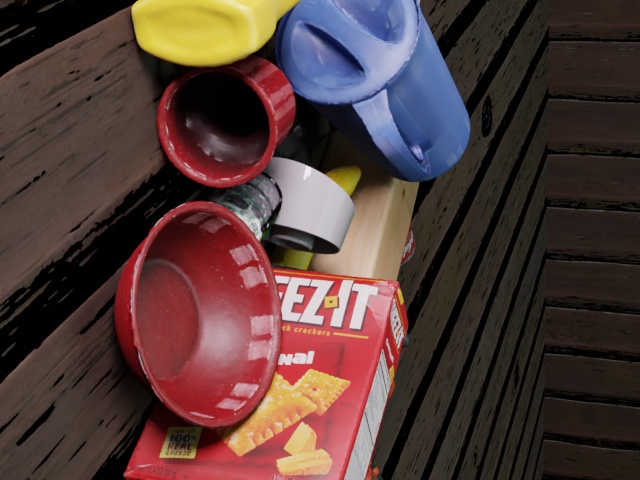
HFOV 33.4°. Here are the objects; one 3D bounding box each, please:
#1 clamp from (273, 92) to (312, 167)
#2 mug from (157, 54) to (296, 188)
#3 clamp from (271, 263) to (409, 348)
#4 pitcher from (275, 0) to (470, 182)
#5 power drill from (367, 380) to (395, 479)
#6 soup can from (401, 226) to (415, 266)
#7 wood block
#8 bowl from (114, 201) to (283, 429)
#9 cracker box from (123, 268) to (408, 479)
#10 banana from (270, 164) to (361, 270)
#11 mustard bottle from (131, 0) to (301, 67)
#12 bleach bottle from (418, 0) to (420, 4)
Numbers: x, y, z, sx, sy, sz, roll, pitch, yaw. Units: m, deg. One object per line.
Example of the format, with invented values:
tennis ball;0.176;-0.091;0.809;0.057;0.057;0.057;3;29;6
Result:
clamp;-0.029;-0.120;1.000;0.171;0.039;0.120;39;51;-76
mug;-0.073;-0.105;0.813;0.117;0.093;0.081;53;23;-8
clamp;-0.017;0.101;1.016;0.164;0.036;0.209;-47;131;-4
pitcher;0.066;-0.134;1.009;0.149;0.145;0.242;-65;152;-7
power drill;0.037;0.182;0.951;0.187;0.057;0.184;-89;161;-50
soup can;0.072;-0.020;1.276;0.102;0.069;0.068;68;32;-51
wood block;0.039;-0.008;1.145;0.091;0.090;0.206;67;33;-52
bowl;-0.096;0.055;0.769;0.161;0.055;0.162;16;71;-53
cracker box;-0.035;0.121;0.836;0.072;0.164;0.213;77;26;-47
banana;-0.012;-0.003;1.046;0.197;0.037;0.069;-65;160;-18
mustard bottle;-0.059;-0.193;0.801;0.191;0.096;0.058;-60;147;-52
bleach bottle;0.073;-0.210;1.247;0.102;0.068;0.251;-7;103;-67
